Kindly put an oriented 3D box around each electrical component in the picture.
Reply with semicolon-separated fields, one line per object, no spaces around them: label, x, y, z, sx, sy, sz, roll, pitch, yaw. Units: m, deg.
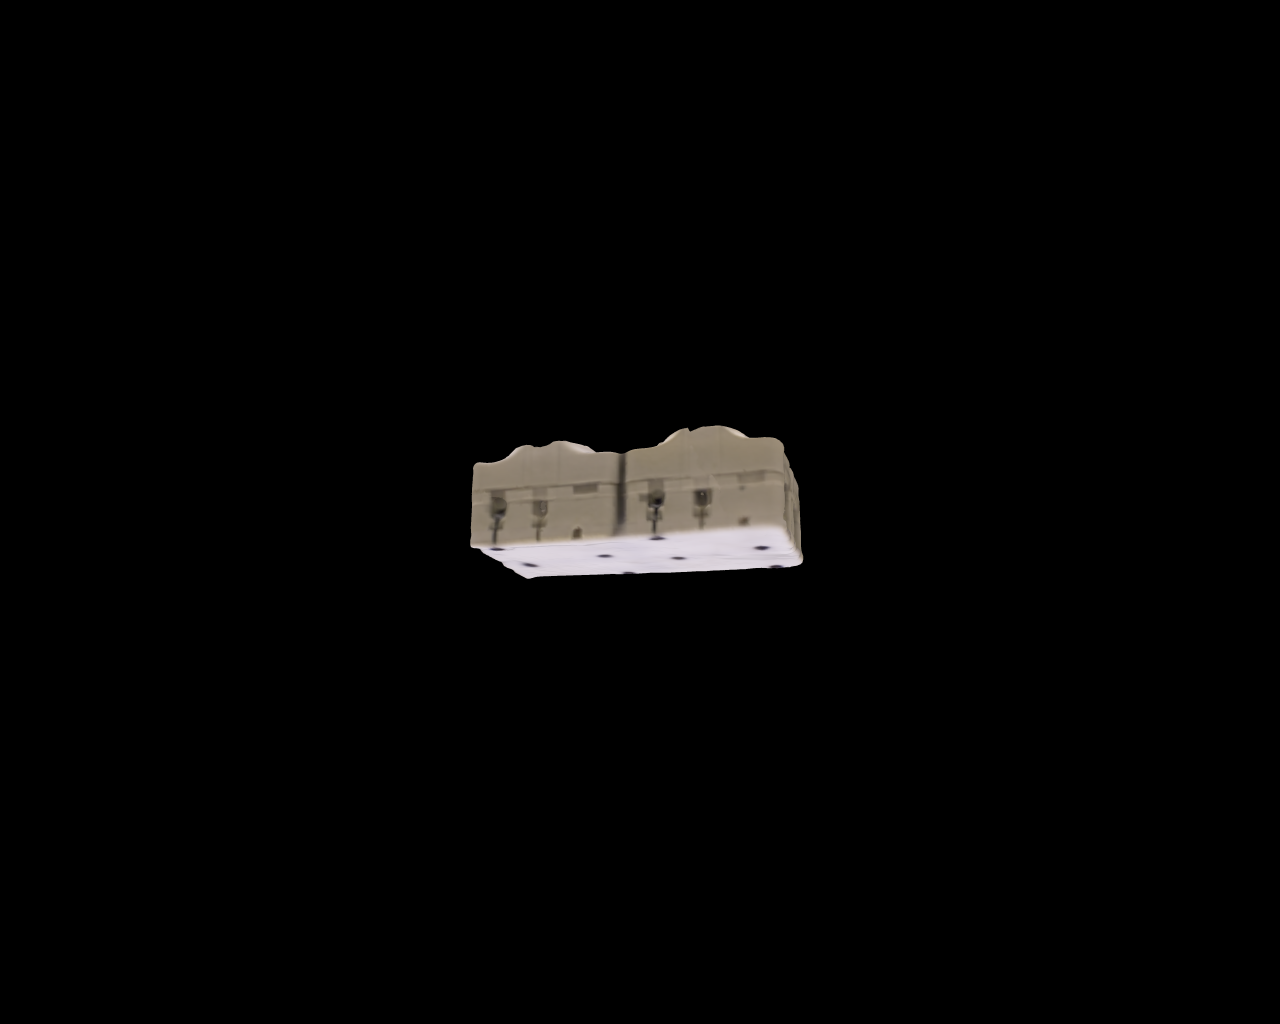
electrical component;0.001;-0.003;0.650;0.186;0.060;0.105;-4;-15;14
